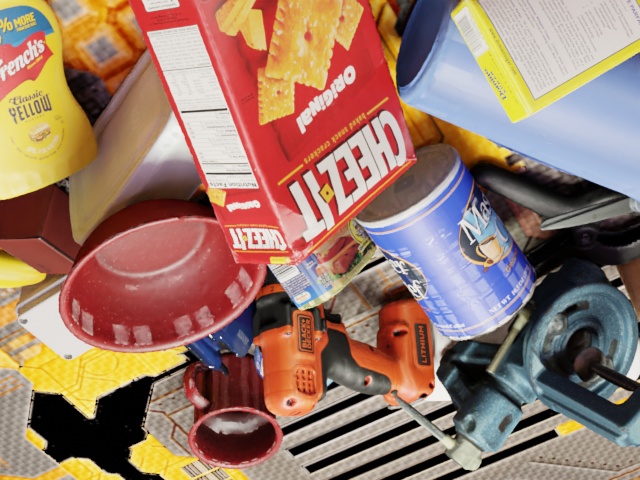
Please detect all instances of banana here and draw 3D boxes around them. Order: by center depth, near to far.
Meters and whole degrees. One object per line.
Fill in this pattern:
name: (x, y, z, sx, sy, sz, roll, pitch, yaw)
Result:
banana: (-0.317, -0.001, 0.893, 0.070, 0.037, 0.197, -27, 138, 16)

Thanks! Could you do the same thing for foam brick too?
foam brick: (-0.232, -0.008, 0.909, 0.053, 0.051, 0.078, -1, 157, 21)

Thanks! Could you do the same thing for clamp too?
clamp: (0.235, -0.019, 0.980, 0.210, 0.036, 0.164, -11, 130, 9)

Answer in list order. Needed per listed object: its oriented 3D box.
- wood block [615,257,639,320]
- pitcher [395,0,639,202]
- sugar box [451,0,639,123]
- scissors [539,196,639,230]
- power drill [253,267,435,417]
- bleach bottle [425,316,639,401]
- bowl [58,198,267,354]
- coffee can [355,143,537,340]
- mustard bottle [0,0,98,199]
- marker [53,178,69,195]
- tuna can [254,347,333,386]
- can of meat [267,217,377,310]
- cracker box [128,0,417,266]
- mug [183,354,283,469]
wood block: (0.347, 0.086, 0.969, 0.091, 0.206, 0.090, -25, 127, 15)
pitcher: (0.183, -0.118, 0.845, 0.242, 0.145, 0.149, 17, 113, -14)
sugar box: (0.190, -0.165, 0.746, 0.176, 0.048, 0.093, -30, 92, -11)
scissors: (0.290, -0.054, 0.937, 0.201, 0.016, 0.096, 1, 100, -14)
power drill: (0.020, 0.076, 0.979, 0.187, 0.184, 0.057, 14, 154, -38)
bleach bottle: (0.227, 0.112, 1.073, 0.250, 0.068, 0.103, 0, 129, -9)
bowl: (-0.125, 0.019, 0.826, 0.162, 0.055, 0.162, -15, 143, -12)
coffee can: (0.109, 0.002, 0.924, 0.103, 0.102, 0.140, -29, 114, 18)
mustard bottle: (-0.238, -0.134, 0.802, 0.096, 0.058, 0.191, -27, 118, -29)
marker: (-0.225, -0.050, 0.898, 0.020, 0.020, 0.121, -33, 141, 20)
tuna can: (-0.021, 0.107, 1.027, 0.086, 0.086, 0.034, 2, 131, -8)
can of meat: (-0.006, 0.001, 0.911, 0.058, 0.101, 0.084, -30, 98, 39)
cracker box: (-0.023, -0.113, 0.763, 0.072, 0.164, 0.213, 3, 123, 42)
mug: (-0.094, 0.163, 1.069, 0.093, 0.081, 0.117, -36, 124, 22)
